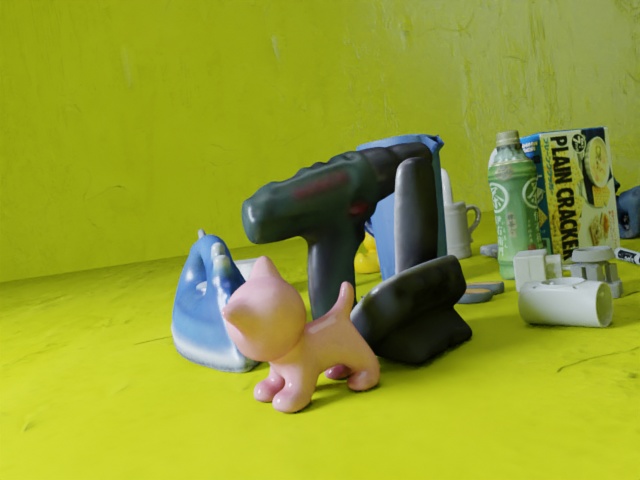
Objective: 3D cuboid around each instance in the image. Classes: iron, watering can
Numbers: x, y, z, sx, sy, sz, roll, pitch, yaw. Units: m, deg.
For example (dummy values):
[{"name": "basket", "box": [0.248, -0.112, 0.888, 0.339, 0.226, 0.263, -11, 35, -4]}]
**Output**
[{"name": "iron", "box": [-0.118, 0.057, 0.672, 0.119, 0.141, 0.257, -9, 4, -18]}, {"name": "watering can", "box": [0.252, -0.055, 1.209, 0.173, 0.194, 0.100, -10, 4, -29]}]

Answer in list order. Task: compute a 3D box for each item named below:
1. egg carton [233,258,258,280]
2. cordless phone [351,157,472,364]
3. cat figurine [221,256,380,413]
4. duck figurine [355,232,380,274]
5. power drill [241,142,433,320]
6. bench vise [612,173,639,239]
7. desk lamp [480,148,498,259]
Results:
[{"name": "egg carton", "box": [-0.138, 0.074, 1.039, 0.107, 0.069, 0.150, -8, 4, 1]}, {"name": "cordless phone", "box": [0.075, 0.015, 0.549, 0.093, 0.185, 0.148, -5, 5, 36]}, {"name": "cat figurine", "box": [-0.021, 0.069, 0.457, 0.128, 0.118, 0.067, -10, 4, -29]}, {"name": "duck figurine", "box": [0.110, 0.022, 1.183, 0.105, 0.086, 0.077, -11, 5, -44]}, {"name": "power drill", "box": [0.033, 0.004, 0.637, 0.230, 0.208, 0.075, -9, 4, -19]}, {"name": "bench vise", "box": [0.593, -0.114, 1.180, 0.206, 0.220, 0.122, -5, 5, 39]}, {"name": "desk lamp", "box": [0.415, -0.082, 1.115, 0.203, 0.213, 0.118, -8, 4, -7]}]
